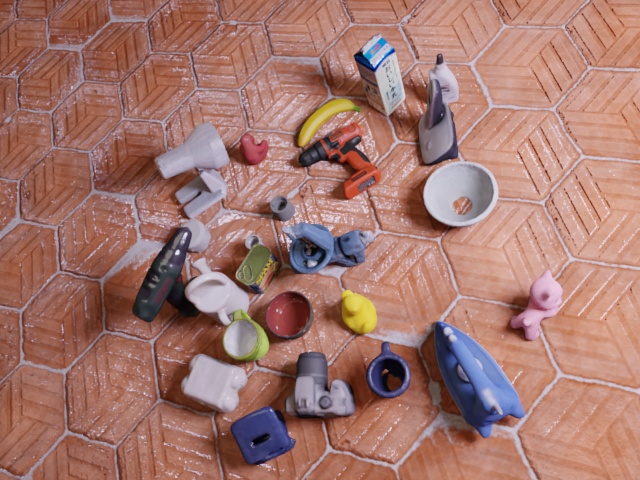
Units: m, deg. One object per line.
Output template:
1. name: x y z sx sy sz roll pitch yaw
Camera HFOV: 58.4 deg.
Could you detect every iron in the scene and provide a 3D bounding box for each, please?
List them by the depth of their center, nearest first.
1. iron: 0.295 0.253 1.144 0.118 0.142 0.257 -31 62 1

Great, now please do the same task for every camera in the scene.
1. camera: -0.004 0.310 1.230 0.143 0.101 0.137 -6 65 14

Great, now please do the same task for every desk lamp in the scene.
1. desk lamp: -0.316 -0.182 1.475 0.203 0.214 0.117 -36 62 -1

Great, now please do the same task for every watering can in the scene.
1. watering can: -0.251 0.121 1.333 0.172 0.194 0.101 35 80 27

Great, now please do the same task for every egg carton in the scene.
1. egg carton: -0.243 0.328 1.310 0.150 0.069 0.107 13 71 21

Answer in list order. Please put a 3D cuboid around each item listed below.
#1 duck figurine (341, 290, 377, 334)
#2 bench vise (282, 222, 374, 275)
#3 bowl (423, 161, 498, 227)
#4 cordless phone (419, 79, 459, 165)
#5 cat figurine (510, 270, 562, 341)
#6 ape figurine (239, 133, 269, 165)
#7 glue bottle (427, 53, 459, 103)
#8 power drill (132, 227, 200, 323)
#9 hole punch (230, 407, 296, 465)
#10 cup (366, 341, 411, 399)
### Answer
1. duck figurine: 0.081 0.157 1.281 0.077 0.086 0.104 -32 62 1
2. bench vise: 0.007 -0.005 1.298 0.207 0.220 0.121 -30 62 2
3. bowl: 0.326 -0.094 1.326 0.167 0.075 0.167 -6 65 14
4. cordless phone: 0.275 -0.279 1.360 0.094 0.185 0.147 -11 64 12
5. cat figurine: 0.446 0.130 1.167 0.067 0.118 0.128 35 80 27
6. ape figurine: -0.185 -0.252 1.536 0.077 0.092 0.076 12 71 21
7. glue bottle: 0.299 -0.400 1.413 0.078 0.173 0.037 -10 64 13
8. power drill: -0.338 0.099 1.360 0.075 0.209 0.230 25 76 25
9. hole punch: -0.121 0.419 1.222 0.108 0.091 0.101 -27 62 3
10. cup: 0.148 0.279 1.202 0.091 0.095 0.117 -10 64 12
